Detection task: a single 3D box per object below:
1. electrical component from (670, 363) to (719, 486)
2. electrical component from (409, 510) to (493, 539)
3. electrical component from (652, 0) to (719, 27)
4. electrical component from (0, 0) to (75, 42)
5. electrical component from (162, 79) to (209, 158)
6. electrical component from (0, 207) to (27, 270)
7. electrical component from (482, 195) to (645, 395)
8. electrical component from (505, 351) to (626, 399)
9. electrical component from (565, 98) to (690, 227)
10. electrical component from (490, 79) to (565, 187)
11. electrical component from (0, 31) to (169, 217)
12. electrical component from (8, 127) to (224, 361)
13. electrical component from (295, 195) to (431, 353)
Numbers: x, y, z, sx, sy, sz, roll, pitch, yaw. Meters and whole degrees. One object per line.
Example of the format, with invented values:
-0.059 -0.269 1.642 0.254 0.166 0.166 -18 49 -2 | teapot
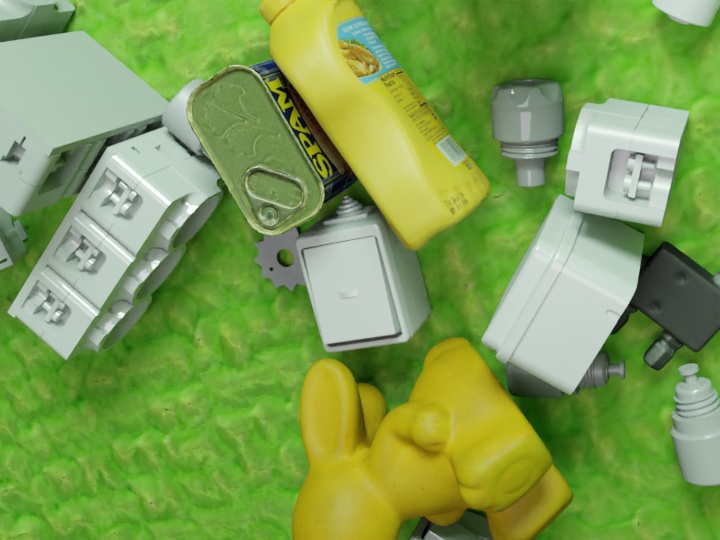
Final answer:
0.211 0.096 0.661 0.040 0.040 0.078 -13 103 23 | electrical component
0.078 0.205 0.735 0.096 0.062 0.061 24 114 11 | electrical component
0.187 -0.166 0.583 0.044 0.044 0.065 26 119 10 | electrical component
-0.238 -0.169 0.711 0.050 0.089 0.055 41 116 3 | electrical component
-0.095 -0.091 0.712 0.078 0.040 0.040 41 116 3 | electrical component
-0.300 -0.051 0.788 0.079 0.063 0.121 -20 100 25 | electrical component
0.120 0.010 0.626 0.057 0.113 0.078 29 115 6 | electrical component
0.128 0.061 0.680 0.078 0.040 0.040 1 108 20 | electrical component
0.149 -0.063 0.603 0.056 0.089 0.050 13 112 16 | electrical component
0.101 -0.081 0.642 0.043 0.043 0.062 1 109 20 | electrical component
-0.200 -0.095 0.688 0.089 0.150 0.061 40 115 4 | electrical component
-0.160 -0.017 0.733 0.062 0.089 0.150 40 116 4 | electrical component
0.000 0.000 0.696 0.062 0.061 0.096 -10 104 23 | electrical component
